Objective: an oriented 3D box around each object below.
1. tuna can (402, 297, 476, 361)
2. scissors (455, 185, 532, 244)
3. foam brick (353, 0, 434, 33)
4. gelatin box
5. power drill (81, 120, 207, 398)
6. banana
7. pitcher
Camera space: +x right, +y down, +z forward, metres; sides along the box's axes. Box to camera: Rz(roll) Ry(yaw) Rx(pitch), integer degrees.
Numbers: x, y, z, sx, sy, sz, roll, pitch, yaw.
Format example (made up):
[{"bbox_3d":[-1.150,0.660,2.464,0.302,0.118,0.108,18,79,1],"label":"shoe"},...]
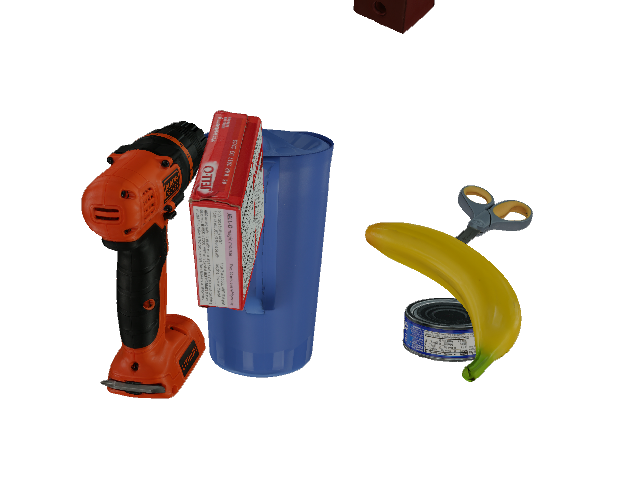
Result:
[{"bbox_3d":[0.120,0.082,0.997,0.086,0.034,0.086,0,16,0],"label":"tuna can"},{"bbox_3d":[0.162,-0.025,1.185,0.096,0.016,0.201,35,32,32],"label":"scissors"},{"bbox_3d":[0.063,-0.221,0.879,0.053,0.078,0.051,29,56,21],"label":"foam brick"},{"bbox_3d":[-0.052,-0.016,0.602,0.030,0.073,0.089,6,-43,4],"label":"gelatin box"},{"bbox_3d":[-0.126,0.012,0.822,0.057,0.188,0.184,3,22,13],"label":"power drill"},{"bbox_3d":[0.099,0.030,0.803,0.069,0.037,0.198,-9,32,-17],"label":"banana"},{"bbox_3d":[-0.059,0.013,1.073,0.148,0.243,0.145,-14,23,-41],"label":"pitcher"}]
